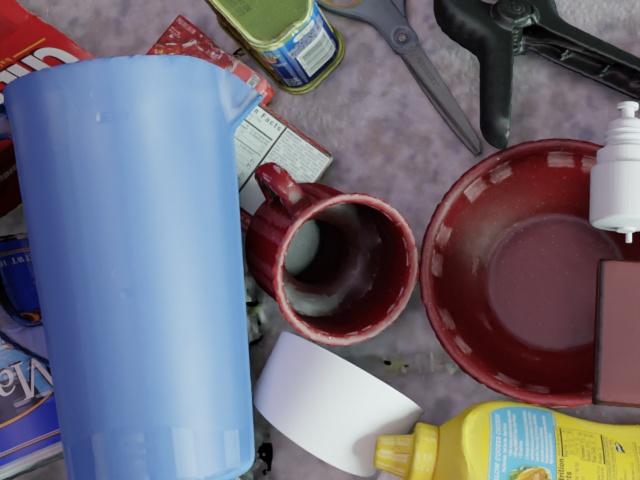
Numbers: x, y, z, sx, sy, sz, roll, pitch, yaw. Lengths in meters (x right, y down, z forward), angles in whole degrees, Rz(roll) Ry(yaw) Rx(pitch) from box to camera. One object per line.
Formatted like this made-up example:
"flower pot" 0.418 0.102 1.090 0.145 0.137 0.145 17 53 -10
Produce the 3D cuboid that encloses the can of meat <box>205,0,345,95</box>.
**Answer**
"can of meat" -0.038 -0.156 0.719 0.057 0.084 0.102 -43 73 2

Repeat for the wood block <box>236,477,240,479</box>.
"wood block" -0.045 0.252 0.627 0.090 0.090 0.206 -44 71 23

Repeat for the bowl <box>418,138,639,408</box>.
"bowl" 0.144 0.022 0.653 0.162 0.055 0.162 -3 79 13

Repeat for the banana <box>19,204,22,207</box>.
"banana" -0.179 -0.007 0.753 0.198 0.037 0.070 35 111 19

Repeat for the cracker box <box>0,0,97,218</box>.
"cracker box" -0.271 -0.109 0.736 0.214 0.072 0.164 35 54 19

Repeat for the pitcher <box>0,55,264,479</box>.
"pitcher" -0.115 0.022 0.621 0.149 0.144 0.243 -9 86 49

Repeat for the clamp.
"clamp" 0.117 -0.128 0.677 0.120 0.039 0.172 -24 57 -25

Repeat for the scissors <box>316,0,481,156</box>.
"scissors" 0.065 -0.155 0.729 0.202 0.016 0.096 43 92 17

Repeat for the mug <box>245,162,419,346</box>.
"mug" -0.004 0.001 0.659 0.093 0.082 0.117 -40 113 -8

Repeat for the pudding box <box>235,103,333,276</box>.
"pudding box" -0.059 -0.037 0.709 0.090 0.039 0.113 37 88 -6

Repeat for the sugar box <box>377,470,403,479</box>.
"sugar box" 0.093 0.213 0.617 0.176 0.048 0.093 26 87 27

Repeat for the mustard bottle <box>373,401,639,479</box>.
"mustard bottle" 0.125 0.137 0.602 0.191 0.058 0.096 10 40 3

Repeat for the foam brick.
"foam brick" 0.176 0.053 0.582 0.051 0.053 0.078 2 80 14

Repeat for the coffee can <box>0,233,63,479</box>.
"coffee can" -0.201 0.079 0.694 0.103 0.102 0.140 -25 83 8

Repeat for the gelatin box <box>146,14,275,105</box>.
"gelatin box" -0.087 -0.103 0.749 0.089 0.030 0.073 39 89 18
